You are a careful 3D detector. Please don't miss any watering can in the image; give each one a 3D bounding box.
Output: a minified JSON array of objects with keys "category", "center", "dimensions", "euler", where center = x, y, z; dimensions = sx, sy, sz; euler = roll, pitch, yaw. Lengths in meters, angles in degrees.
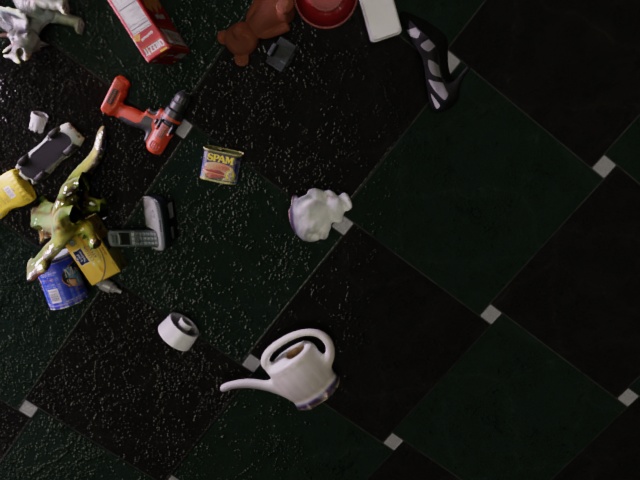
[{"category":"watering can","center":[-0.093,0.393,1.468],"dimensions":[0.346,0.105,0.222],"euler":[-35,102,8]}]

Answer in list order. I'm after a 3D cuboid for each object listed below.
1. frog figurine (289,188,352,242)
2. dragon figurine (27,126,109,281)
[{"category":"frog figurine","center":[0.004,-0.068,1.344],"dimensions":[0.159,0.122,0.138],"euler":[-8,86,15]},{"category":"dragon figurine","center":[-0.668,-0.092,1.331],"dimensions":[0.242,0.120,0.417],"euler":[-6,67,23]}]
